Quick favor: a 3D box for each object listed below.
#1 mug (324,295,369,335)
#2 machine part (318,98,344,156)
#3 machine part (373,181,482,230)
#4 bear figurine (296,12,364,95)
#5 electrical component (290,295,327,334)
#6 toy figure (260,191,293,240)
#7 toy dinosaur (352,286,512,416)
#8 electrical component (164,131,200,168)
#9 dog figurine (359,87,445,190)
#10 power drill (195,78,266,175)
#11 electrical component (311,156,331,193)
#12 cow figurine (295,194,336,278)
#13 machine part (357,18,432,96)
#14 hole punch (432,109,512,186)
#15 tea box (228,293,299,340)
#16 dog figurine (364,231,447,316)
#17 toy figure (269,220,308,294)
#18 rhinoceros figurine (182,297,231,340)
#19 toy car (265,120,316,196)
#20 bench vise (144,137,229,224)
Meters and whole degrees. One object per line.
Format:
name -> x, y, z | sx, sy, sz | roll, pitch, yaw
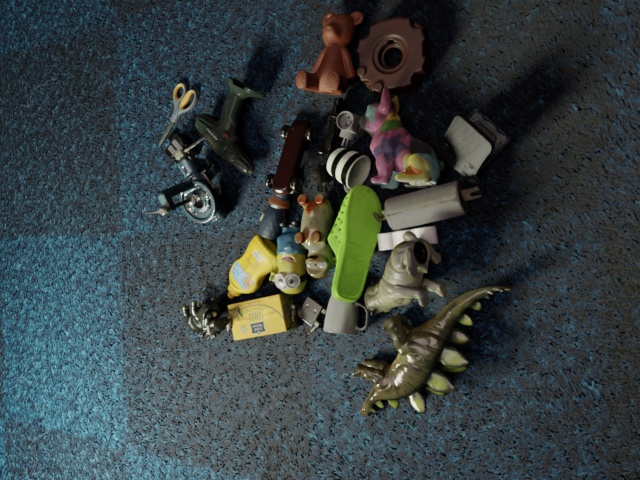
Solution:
mug -> 0.064, 0.169, 1.274 | 0.110, 0.080, 0.107 | 0, 82, 33
machine part -> 0.031, -0.272, 1.293 | 0.039, 0.084, 0.138 | 15, 108, 1
machine part -> 0.233, -0.074, 1.180 | 0.243, 0.079, 0.079 | -15, 84, 28
bear figurine -> 0.030, -0.443, 1.258 | 0.120, 0.132, 0.195 | 14, 104, 25
electrical component -> -0.025, 0.185, 1.340 | 0.102, 0.045, 0.078 | 40, 110, 22
toy figure -> -0.112, -0.077, 1.376 | 0.058, 0.064, 0.154 | 31, 103, 65
toy dinosaur -> 0.223, 0.246, 1.181 | 0.199, 0.105, 0.471 | 37, 116, 15
electrical component -> -0.404, -0.267, 1.537 | 0.075, 0.047, 0.119 | -46, 72, 20
dog figurine -> 0.179, -0.226, 1.192 | 0.192, 0.108, 0.219 | -1, 88, 29
power drill -> -0.220, -0.310, 1.426 | 0.232, 0.086, 0.207 | 36, 114, 26
electrical component -> 0.002, -0.161, 1.310 | 0.021, 0.063, 0.094 | -14, 84, 28
cow figurine -> -0.003, -0.004, 1.296 | 0.086, 0.127, 0.195 | -5, 74, 28
machine part -> 0.167, -0.416, 1.222 | 0.180, 0.056, 0.179 | 0, 90, 27
hole punch -> 0.324, -0.203, 1.135 | 0.142, 0.092, 0.115 | 47, 141, 17
tea box -> -0.148, 0.197, 1.394 | 0.170, 0.068, 0.098 | -16, 83, 27
dog figurine -> 0.161, 0.076, 1.185 | 0.191, 0.121, 0.172 | -12, 84, 45
toy figure -> -0.067, 0.044, 1.343 | 0.082, 0.089, 0.180 | -7, 79, 41
rhinoceros figurine -> -0.307, 0.213, 1.442 | 0.190, 0.073, 0.112 | -13, 84, 54
toy car -> -0.069, -0.204, 1.338 | 0.089, 0.053, 0.202 | 7, 73, 27
bench vise -> -0.344, -0.131, 1.406 | 0.129, 0.240, 0.223 | -14, 103, 33
